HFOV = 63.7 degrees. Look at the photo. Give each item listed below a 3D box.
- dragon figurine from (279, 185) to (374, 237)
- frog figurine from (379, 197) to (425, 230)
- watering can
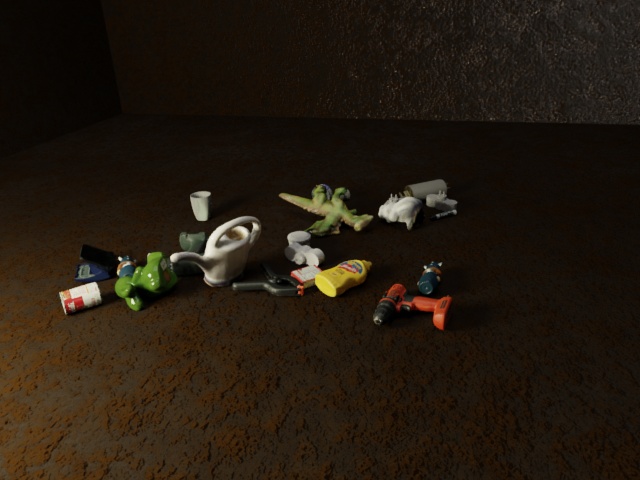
[{"bbox_3d":[0.006,-0.099,1.964,0.410,0.119,0.248,4,34,15],"label":"dragon figurine"},{"bbox_3d":[0.305,-0.115,1.947,0.161,0.120,0.140,27,55,28],"label":"frog figurine"},{"bbox_3d":[-0.309,0.049,1.549,0.105,0.219,0.352,33,40,25],"label":"watering can"}]
